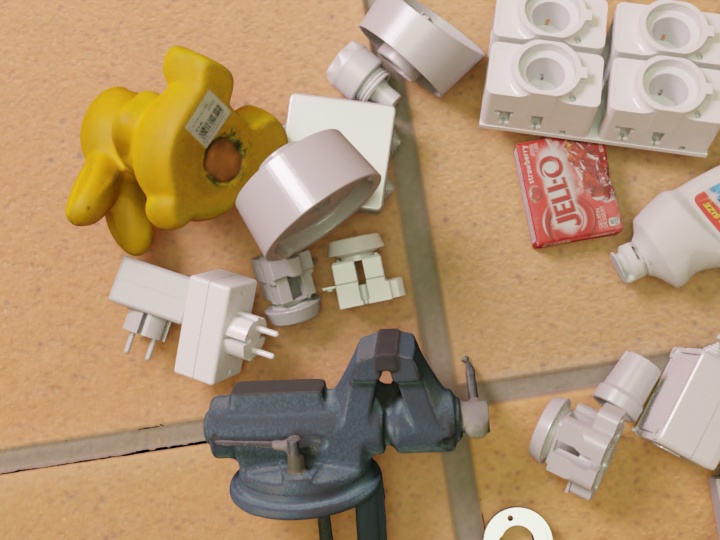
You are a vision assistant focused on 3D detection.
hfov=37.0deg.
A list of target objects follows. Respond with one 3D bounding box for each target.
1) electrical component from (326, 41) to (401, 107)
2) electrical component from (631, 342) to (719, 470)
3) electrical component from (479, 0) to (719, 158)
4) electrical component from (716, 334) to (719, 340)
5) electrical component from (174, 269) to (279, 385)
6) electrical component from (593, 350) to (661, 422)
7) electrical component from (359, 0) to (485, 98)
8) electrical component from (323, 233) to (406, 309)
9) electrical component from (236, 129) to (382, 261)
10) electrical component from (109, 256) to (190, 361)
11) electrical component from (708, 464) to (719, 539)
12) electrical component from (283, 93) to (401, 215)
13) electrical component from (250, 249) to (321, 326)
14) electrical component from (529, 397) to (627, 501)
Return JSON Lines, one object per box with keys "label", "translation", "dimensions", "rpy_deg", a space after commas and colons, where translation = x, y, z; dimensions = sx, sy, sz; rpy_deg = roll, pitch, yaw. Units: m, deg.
{"label": "electrical component", "translation": [0.006, -0.159, 0.907], "dimensions": [0.062, 0.043, 0.043], "rpy_deg": [40, 87, 4]}
{"label": "electrical component", "translation": [0.273, 0.105, 0.857], "dimensions": [0.061, 0.062, 0.096], "rpy_deg": [28, 86, -2]}
{"label": "electrical component", "translation": [0.198, -0.164, 0.875], "dimensions": [0.186, 0.060, 0.105], "rpy_deg": [8, 67, 3]}
{"label": "electrical component", "translation": [0.329, 0.044, 0.872], "dimensions": [0.079, 0.043, 0.077], "rpy_deg": [-29, 84, 0]}
{"label": "electrical component", "translation": [-0.101, 0.051, 0.870], "dimensions": [0.076, 0.047, 0.083], "rpy_deg": [17, 104, 20]}
{"label": "electrical component", "translation": [0.218, 0.094, 0.875], "dimensions": [0.040, 0.040, 0.046], "rpy_deg": [34, 82, 5]}
{"label": "electrical component", "translation": [0.050, -0.190, 0.883], "dimensions": [0.099, 0.099, 0.064], "rpy_deg": [41, 94, 6]}
{"label": "electrical component", "translation": [0.000, 0.000, 0.891], "dimensions": [0.066, 0.048, 0.055], "rpy_deg": [-12, 91, 2]}
{"label": "electrical component", "translation": [-0.044, -0.063, 0.820], "dimensions": [0.108, 0.108, 0.060], "rpy_deg": [-36, 81, -1]}
{"label": "electrical component", "translation": [-0.173, 0.036, 0.894], "dimensions": [0.066, 0.047, 0.076], "rpy_deg": [18, 85, 4]}
{"label": "electrical component", "translation": [0.314, 0.189, 0.849], "dimensions": [0.061, 0.061, 0.096], "rpy_deg": [-1, 84, 2]}
{"label": "electrical component", "translation": [-0.019, -0.094, 0.899], "dimensions": [0.100, 0.048, 0.099], "rpy_deg": [8, 85, 4]}
{"label": "electrical component", "translation": [-0.060, 0.013, 0.887], "dimensions": [0.048, 0.066, 0.055], "rpy_deg": [-20, 104, -24]}
{"label": "electrical component", "translation": [0.172, 0.137, 0.859], "dimensions": [0.057, 0.058, 0.078], "rpy_deg": [24, 114, 23]}
